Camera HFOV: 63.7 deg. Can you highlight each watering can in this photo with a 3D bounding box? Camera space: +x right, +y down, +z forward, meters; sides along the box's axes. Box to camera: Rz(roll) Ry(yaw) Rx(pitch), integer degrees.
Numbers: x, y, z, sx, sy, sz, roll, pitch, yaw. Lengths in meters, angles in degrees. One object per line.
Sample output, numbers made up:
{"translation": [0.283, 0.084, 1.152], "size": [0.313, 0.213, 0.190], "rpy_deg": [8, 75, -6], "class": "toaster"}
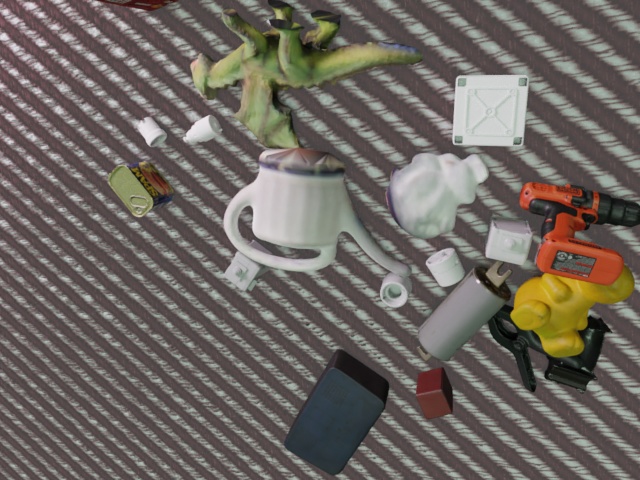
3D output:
{"translation": [0.003, -0.046, 0.918], "size": [0.348, 0.105, 0.221], "rpy_deg": [7, 106, 2], "class": "watering can"}

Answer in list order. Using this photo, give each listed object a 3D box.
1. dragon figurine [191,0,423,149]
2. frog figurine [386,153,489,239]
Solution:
{"translation": [-0.051, -0.267, 0.889], "size": [0.411, 0.125, 0.237], "rpy_deg": [21, 127, 12], "class": "dragon figurine"}
{"translation": [0.195, -0.077, 0.841], "size": [0.158, 0.123, 0.138], "rpy_deg": [-15, 81, 31], "class": "frog figurine"}
